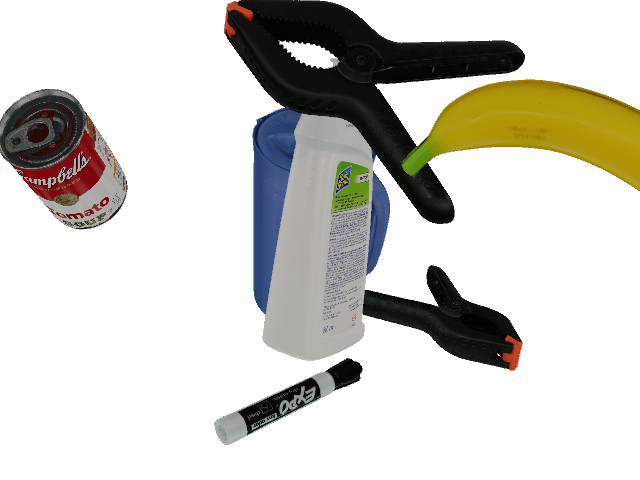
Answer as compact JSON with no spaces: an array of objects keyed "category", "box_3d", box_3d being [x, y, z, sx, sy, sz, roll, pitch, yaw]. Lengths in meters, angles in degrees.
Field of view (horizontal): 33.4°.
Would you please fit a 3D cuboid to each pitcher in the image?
[{"category":"pitcher","box_3d":[-0.008,-0.016,1.188,0.145,0.243,0.149,3,41,-4]}]

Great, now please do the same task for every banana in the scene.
[{"category":"banana","box_3d":[0.147,-0.046,0.584,0.198,0.070,0.037,16,19,12]}]

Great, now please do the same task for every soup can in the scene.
[{"category":"soup can","box_3d":[-0.196,-0.060,0.819,0.068,0.068,0.102,0,-26,10]}]

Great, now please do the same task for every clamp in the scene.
[{"category":"clamp","box_3d":[0.027,-0.105,0.733,0.210,0.164,0.036,19,-33,1]},{"category":"clamp","box_3d":[0.132,0.073,1.050,0.172,0.039,0.120,26,38,31]}]

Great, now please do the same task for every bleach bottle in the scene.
[{"category":"bleach bottle","box_3d":[0.009,-0.029,0.914,0.068,0.251,0.102,18,19,28]}]

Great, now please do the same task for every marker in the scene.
[{"category":"marker","box_3d":[-0.020,0.112,0.756,0.120,0.020,0.020,-21,11,-31]}]
